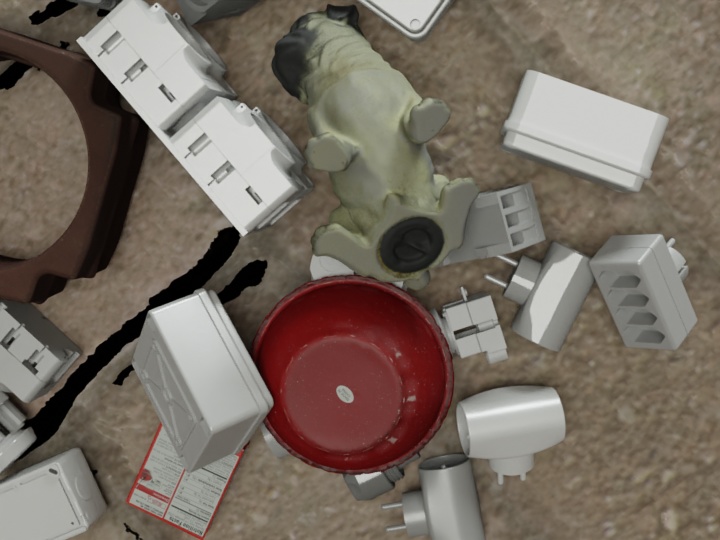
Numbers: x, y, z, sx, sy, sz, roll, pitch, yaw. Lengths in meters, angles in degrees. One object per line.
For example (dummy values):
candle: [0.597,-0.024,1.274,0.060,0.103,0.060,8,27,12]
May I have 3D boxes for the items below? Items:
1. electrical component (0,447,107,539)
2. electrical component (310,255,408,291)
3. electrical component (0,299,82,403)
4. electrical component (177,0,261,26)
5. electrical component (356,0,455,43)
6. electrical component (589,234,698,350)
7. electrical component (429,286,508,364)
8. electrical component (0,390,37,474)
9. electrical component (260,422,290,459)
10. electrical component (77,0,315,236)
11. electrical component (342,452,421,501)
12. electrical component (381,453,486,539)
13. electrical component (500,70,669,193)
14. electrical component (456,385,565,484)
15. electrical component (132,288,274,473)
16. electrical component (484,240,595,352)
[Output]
electrical component: [-0.269,0.196,0.896,0.096,0.061,0.061,-24,93,8]
electrical component: [0.000,0.000,0.853,0.080,0.051,0.080,1,96,6]
electrical component: [-0.287,0.062,0.890,0.089,0.050,0.055,42,98,1]
electrical component: [-0.119,-0.273,0.812,0.089,0.062,0.150,-20,94,47]
electrical component: [0.023,-0.236,0.824,0.113,0.057,0.078,36,98,1]
electrical component: [0.227,0.006,0.827,0.076,0.047,0.083,-44,117,-32]
electrical component: [0.081,0.048,0.854,0.055,0.048,0.066,-18,94,0]
electrical component: [-0.309,0.139,0.895,0.057,0.058,0.078,46,119,-4]
electrical component: [-0.037,0.118,0.873,0.081,0.043,0.043,-24,93,8]
electrical component: [-0.117,-0.119,0.826,0.060,0.105,0.186,-40,91,8]
electrical component: [0.018,0.158,0.872,0.062,0.043,0.043,-28,92,6]
electrical component: [0.057,0.195,0.871,0.079,0.043,0.077,-11,95,7]
electrical component: [0.166,-0.102,0.813,0.113,0.078,0.057,20,95,4]
electrical component: [0.120,0.136,0.857,0.077,0.043,0.079,-8,114,-7]
electrical component: [-0.125,0.087,0.833,0.056,0.108,0.108,-22,73,-28]
electrical component: [0.138,0.013,0.844,0.079,0.044,0.077,25,98,3]
